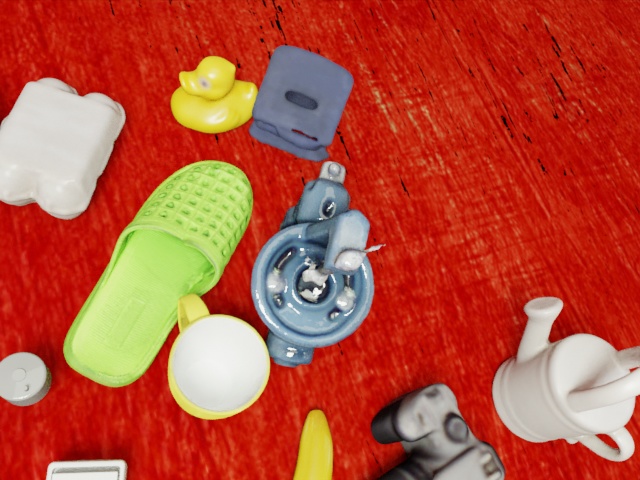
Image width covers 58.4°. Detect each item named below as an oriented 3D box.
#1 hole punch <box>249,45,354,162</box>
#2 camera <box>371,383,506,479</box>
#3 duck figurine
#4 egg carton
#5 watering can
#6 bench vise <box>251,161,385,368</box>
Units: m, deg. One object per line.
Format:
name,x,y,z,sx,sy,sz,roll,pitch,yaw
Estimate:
hole punch,-0.022,-0.164,0.694,0.109,0.091,0.101,19,63,-9
camera,0.097,0.229,0.553,0.137,0.100,0.143,-23,75,-25
duck figurine,-0.120,-0.178,0.672,0.105,0.086,0.077,-9,70,-21
egg carton,-0.273,-0.097,0.596,0.107,0.069,0.150,16,63,-10
watering can,0.266,0.144,0.592,0.173,0.194,0.101,40,62,2
bench vise,-0.006,0.002,0.553,0.122,0.219,0.207,-1,68,-18
